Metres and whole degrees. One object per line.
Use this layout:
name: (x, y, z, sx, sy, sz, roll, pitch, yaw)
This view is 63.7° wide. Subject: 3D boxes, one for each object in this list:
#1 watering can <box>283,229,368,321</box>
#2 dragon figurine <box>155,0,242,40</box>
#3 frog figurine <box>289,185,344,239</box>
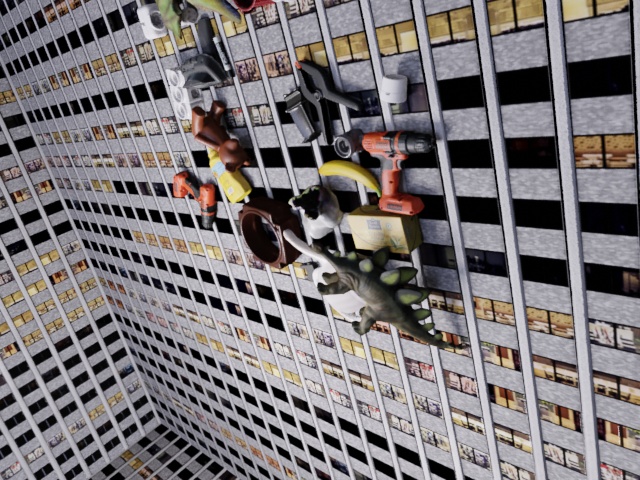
watering can: (0.047, 0.091, 1.404, 0.346, 0.106, 0.221, 53, 141, -7)
dragon figurine: (-0.354, -0.641, 1.359, 0.414, 0.123, 0.238, 57, 144, 12)
frog figurine: (0.004, -0.070, 1.386, 0.138, 0.124, 0.157, 13, 160, 32)
